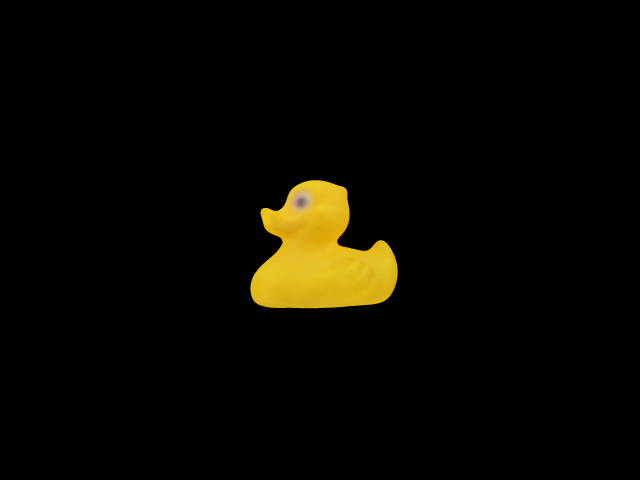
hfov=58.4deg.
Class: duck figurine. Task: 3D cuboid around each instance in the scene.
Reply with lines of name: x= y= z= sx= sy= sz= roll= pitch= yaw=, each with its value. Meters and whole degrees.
duck figurine: x=0.004 y=0.001 z=0.400 sx=0.105 sy=0.086 sz=0.077 roll=0 pitch=0 yaw=-17
